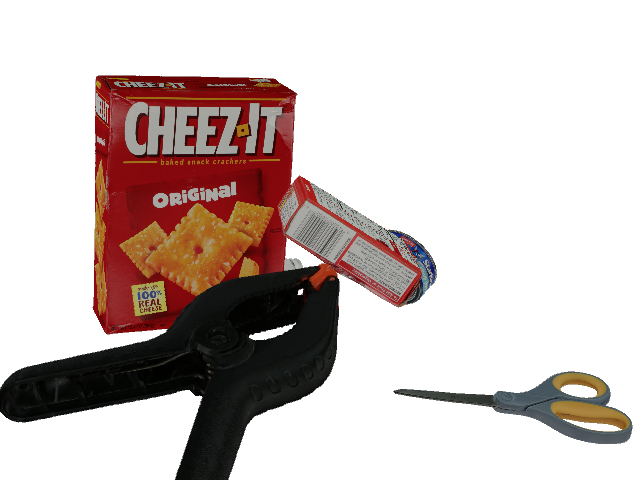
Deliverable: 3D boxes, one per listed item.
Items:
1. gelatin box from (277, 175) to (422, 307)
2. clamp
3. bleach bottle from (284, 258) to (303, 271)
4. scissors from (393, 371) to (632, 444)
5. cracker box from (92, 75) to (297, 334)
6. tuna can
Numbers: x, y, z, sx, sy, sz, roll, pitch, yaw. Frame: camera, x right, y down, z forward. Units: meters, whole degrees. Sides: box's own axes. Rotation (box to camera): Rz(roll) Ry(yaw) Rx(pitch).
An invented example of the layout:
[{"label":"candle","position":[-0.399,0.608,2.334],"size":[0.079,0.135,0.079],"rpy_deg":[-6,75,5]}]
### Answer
[{"label":"gelatin box","position":[0.017,0.000,0.672],"size":[0.089,0.030,0.073],"rpy_deg":[32,10,-12]},{"label":"clamp","position":[-0.043,0.065,0.482],"size":[0.171,0.039,0.120],"rpy_deg":[-27,51,-31]},{"label":"bleach bottle","position":[-0.130,0.055,1.424],"size":[0.250,0.068,0.103],"rpy_deg":[-12,27,-42]},{"label":"scissors","position":[0.171,0.132,0.934],"size":[0.202,0.016,0.096],"rpy_deg":[13,29,11]},{"label":"cracker box","position":[-0.111,-0.032,0.931],"size":[0.164,0.214,0.072],"rpy_deg":[-3,20,-22]},{"label":"tuna can","position":[0.088,0.031,1.225],"size":[0.086,0.086,0.033],"rpy_deg":[0,37,47]}]
